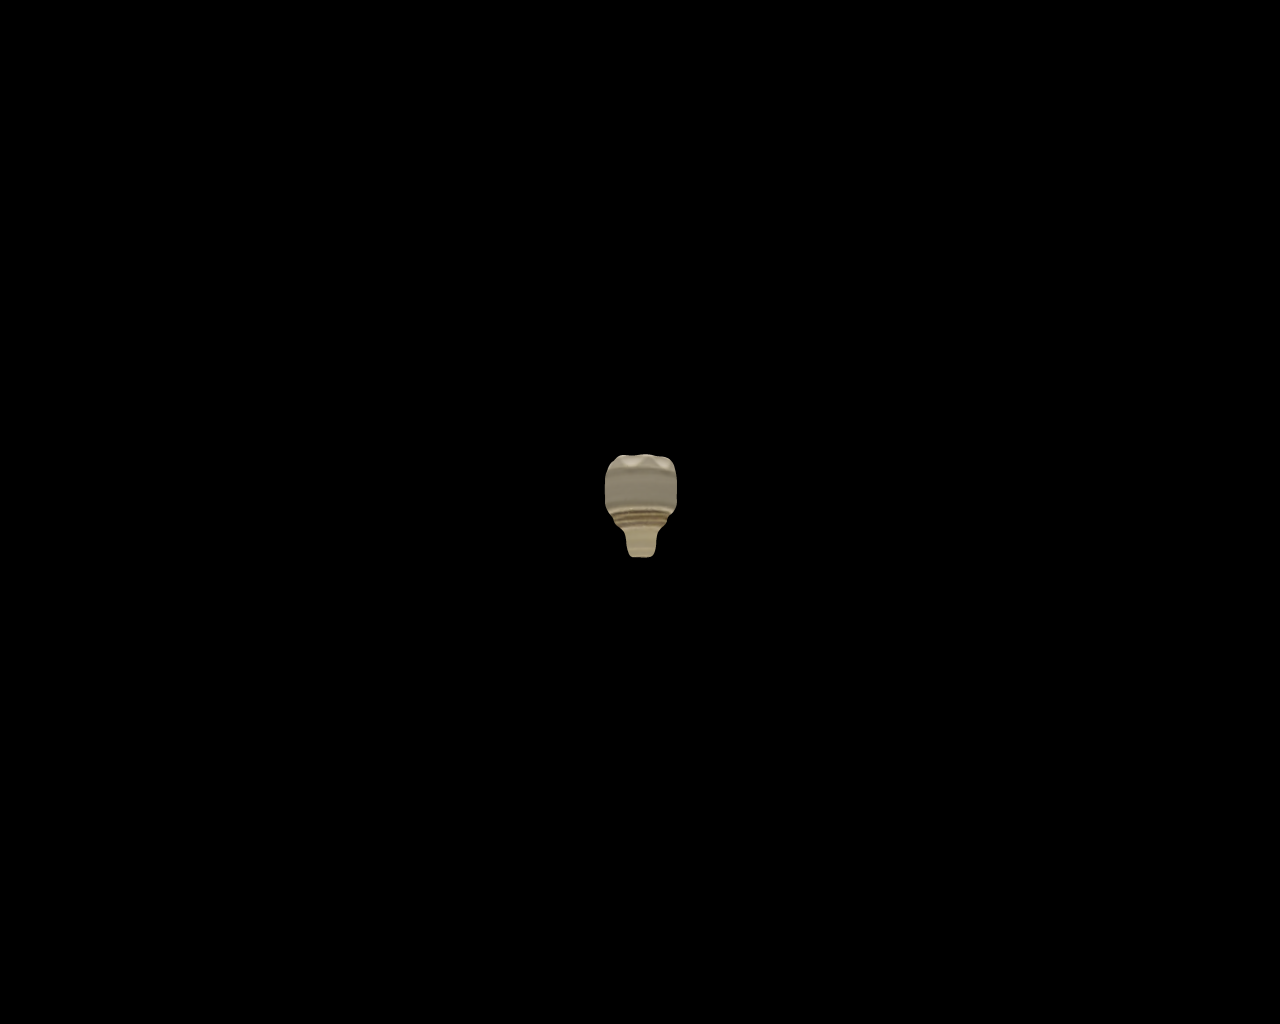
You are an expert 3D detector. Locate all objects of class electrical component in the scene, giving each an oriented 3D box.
[{"bbox_3d":[0.001,-0.003,0.650,0.043,0.062,0.043,0,-7,0],"label":"electrical component"}]
